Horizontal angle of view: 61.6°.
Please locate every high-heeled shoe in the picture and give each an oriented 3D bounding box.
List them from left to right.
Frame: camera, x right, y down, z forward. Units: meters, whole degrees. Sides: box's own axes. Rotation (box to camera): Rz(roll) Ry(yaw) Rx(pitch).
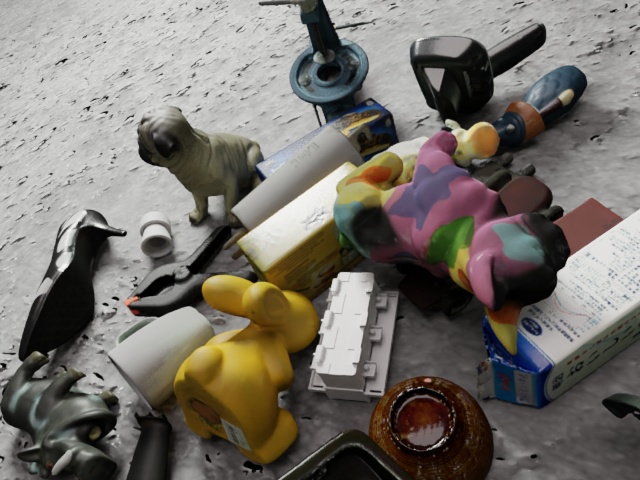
[{"bbox_3d":[-0.375,0.052,0.760,0.145,0.086,0.249,4,48,29],"label":"high-heeled shoe"}]

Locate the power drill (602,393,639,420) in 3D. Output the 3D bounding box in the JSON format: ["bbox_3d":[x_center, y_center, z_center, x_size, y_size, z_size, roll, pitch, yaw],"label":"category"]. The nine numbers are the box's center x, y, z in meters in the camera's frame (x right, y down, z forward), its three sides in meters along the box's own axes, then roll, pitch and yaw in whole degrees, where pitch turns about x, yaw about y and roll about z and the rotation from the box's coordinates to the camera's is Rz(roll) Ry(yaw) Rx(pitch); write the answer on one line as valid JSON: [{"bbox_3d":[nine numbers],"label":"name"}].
[{"bbox_3d":[0.318,0.074,0.418,0.232,0.086,0.207,43,77,9],"label":"power drill"}]

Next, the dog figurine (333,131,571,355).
[{"bbox_3d":[0.111,0.006,0.496,0.192,0.108,0.219,-22,41,12],"label":"dog figurine"}]

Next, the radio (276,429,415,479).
[{"bbox_3d":[-0.016,0.253,0.391,0.229,0.073,0.131,-26,49,-30],"label":"radio"}]

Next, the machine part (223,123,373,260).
[{"bbox_3d":[-0.027,-0.064,0.685,0.243,0.079,0.079,-42,48,-4],"label":"machine part"}]

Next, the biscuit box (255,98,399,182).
[{"bbox_3d":[0.011,-0.122,0.768,0.203,0.059,0.063,-32,47,-7],"label":"biscuit box"}]

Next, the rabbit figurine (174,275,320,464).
[{"bbox_3d":[-0.068,0.109,0.556,0.122,0.162,0.173,5,34,40],"label":"rabbit figurine"}]

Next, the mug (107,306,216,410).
[{"bbox_3d":[-0.181,0.125,0.623,0.107,0.080,0.110,-36,40,-26],"label":"mug"}]

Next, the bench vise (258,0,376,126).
[{"bbox_3d":[0.009,-0.286,0.804,0.129,0.240,0.223,-4,65,14],"label":"bench vise"}]

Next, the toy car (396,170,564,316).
[{"bbox_3d":[0.174,0.004,0.596,0.202,0.053,0.089,-41,58,-8],"label":"toy car"}]

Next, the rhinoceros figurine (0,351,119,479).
[{"bbox_3d":[-0.291,0.201,0.598,0.191,0.073,0.112,18,58,33],"label":"rhinoceros figurine"}]

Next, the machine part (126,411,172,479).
[{"bbox_3d":[-0.178,0.244,0.541,0.084,0.039,0.139,-19,48,17],"label":"machine part"}]

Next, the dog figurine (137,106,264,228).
[{"bbox_3d":[-0.157,-0.132,0.755,0.121,0.190,0.172,-2,49,20],"label":"dog figurine"}]

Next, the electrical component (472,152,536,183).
[{"bbox_3d":[0.218,-0.071,0.667,0.094,0.021,0.063,-38,47,-11],"label":"electrical component"}]

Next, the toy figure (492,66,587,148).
[{"bbox_3d":[0.280,-0.167,0.702,0.154,0.064,0.058,-39,85,-7],"label":"toy figure"}]

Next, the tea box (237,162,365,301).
[{"bbox_3d":[-0.001,-0.002,0.643,0.170,0.098,0.068,-35,48,-13],"label":"tea box"}]

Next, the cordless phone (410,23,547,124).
[{"bbox_3d":[0.222,-0.246,0.721,0.184,0.146,0.089,-32,64,11],"label":"cordless phone"}]

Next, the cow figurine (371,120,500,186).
[{"bbox_3d":[0.141,-0.105,0.696,0.167,0.068,0.098,-22,22,2],"label":"cow figurine"}]
